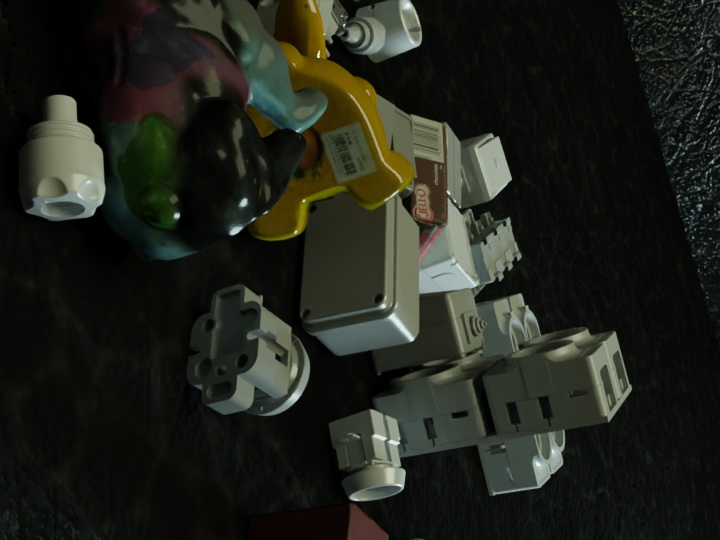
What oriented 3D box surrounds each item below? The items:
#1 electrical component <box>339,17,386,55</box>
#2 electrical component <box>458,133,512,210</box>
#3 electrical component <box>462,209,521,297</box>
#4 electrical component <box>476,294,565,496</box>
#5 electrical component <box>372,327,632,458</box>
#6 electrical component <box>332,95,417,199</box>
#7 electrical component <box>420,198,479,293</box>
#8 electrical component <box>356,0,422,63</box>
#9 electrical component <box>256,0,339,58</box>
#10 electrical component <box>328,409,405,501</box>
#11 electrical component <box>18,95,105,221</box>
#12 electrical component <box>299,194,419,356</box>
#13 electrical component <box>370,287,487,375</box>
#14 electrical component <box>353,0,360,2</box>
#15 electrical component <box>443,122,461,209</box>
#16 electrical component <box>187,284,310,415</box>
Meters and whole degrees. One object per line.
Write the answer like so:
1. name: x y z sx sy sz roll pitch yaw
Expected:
1. electrical component: -0.001 -0.215 0.987 0.061 0.035 0.035 -21 96 -63
2. electrical component: 0.119 -0.105 1.152 0.096 0.061 0.061 -40 113 -63
3. electrical component: 0.119 -0.015 1.100 0.121 0.063 0.078 -36 109 -64
4. electrical component: 0.155 0.123 1.105 0.105 0.060 0.186 -11 87 -66
5. electrical component: 0.116 0.098 0.883 0.105 0.186 0.060 -19 94 -66
6. electrical component: 0.008 -0.104 0.895 0.062 0.061 0.096 26 51 -35
7. electrical component: 0.065 -0.027 1.003 0.062 0.061 0.096 44 31 -49
8. electrical component: 0.029 -0.235 1.047 0.055 0.047 0.055 42 41 -51
9. electrical component: -0.042 -0.209 0.882 0.075 0.047 0.083 55 31 -39
10. electrical component: 0.007 0.139 0.800 0.066 0.048 0.055 32 41 -56
11. electrical component: -0.156 -0.060 0.561 0.043 0.043 0.062 26 53 -59
12. electrical component: 0.000 0.000 0.821 0.057 0.078 0.113 49 36 -50
13. electrical component: 0.059 0.046 0.899 0.062 0.096 0.061 -9 85 -66
14. electrical component: -0.018 -0.295 0.960 0.100 0.048 0.099 6 59 -64
15. electrical component: 0.063 -0.108 1.050 0.075 0.047 0.083 46 38 -47
16. electrical component: -0.068 0.057 0.670 0.057 0.058 0.078 41 41 -47
